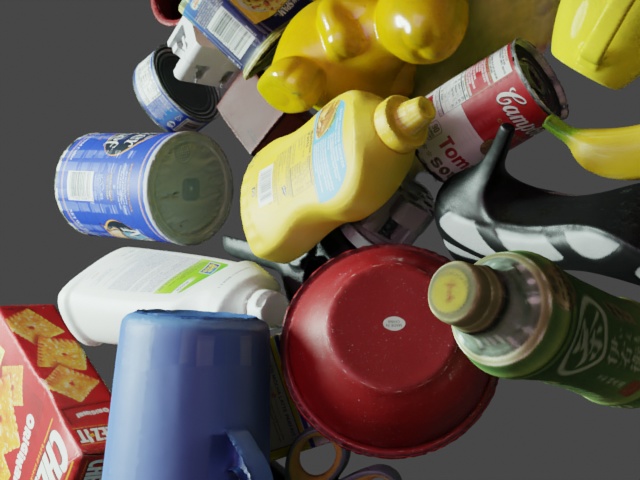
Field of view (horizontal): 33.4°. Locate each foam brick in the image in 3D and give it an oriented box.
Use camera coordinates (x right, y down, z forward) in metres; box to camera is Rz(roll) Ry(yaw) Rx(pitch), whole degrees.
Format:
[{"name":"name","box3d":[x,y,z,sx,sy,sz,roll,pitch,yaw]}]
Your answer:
[{"name":"foam brick","box3d":[-0.046,-0.109,0.948,0.053,0.051,0.078,-50,50,19]}]

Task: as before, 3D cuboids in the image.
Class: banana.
[{"name":"banana","box3d":[0.243,-0.085,0.686,0.198,0.037,0.069,-24,100,29]}]

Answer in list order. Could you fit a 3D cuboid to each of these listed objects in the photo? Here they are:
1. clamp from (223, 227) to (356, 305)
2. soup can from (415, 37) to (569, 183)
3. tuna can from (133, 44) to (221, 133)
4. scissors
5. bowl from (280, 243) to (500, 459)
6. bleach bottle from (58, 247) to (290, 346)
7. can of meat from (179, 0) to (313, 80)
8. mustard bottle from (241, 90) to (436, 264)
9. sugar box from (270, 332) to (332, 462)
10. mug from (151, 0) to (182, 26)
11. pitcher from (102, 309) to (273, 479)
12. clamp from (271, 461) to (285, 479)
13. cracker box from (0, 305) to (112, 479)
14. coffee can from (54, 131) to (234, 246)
[{"name":"clamp","box3d":[-0.006,0.001,0.885,0.172,0.039,0.120,41,112,35]},{"name":"soup can","box3d":[0.121,-0.094,0.786,0.102,0.068,0.068,-31,58,30]},{"name":"tuna can","box3d":[-0.136,-0.142,1.014,0.034,0.086,0.086,-33,57,30]},{"name":"scissors","box3d":[-0.034,0.207,0.807,0.202,0.016,0.096,-29,94,18]},{"name":"bowl","box3d":[0.050,0.068,0.748,0.162,0.055,0.162,-1,68,2]},{"name":"bleach bottle","box3d":[-0.120,0.055,0.909,0.102,0.068,0.251,-41,27,-31]},{"name":"can of meat","box3d":[-0.060,-0.198,0.918,0.084,0.102,0.058,43,134,0]},{"name":"mustard bottle","box3d":[0.015,-0.057,0.794,0.192,0.058,0.096,-30,50,46]},{"name":"sugar box","box3d":[-0.033,0.122,0.831,0.176,0.048,0.093,-21,83,19]},{"name":"mug","box3d":[-0.107,-0.238,1.023,0.117,0.081,0.093,34,99,42]},{"name":"pitcher","box3d":[-0.088,0.174,0.756,0.149,0.145,0.243,3,89,8]},{"name":"clamp","box3d":[-0.088,0.216,0.889,0.210,0.036,0.164,-20,57,32]},{"name":"cracker box","box3d":[-0.259,0.187,0.999,0.214,0.071,0.164,46,123,41]},{"name":"coffee can","box3d":[-0.165,-0.050,0.998,0.141,0.102,0.103,5,79,42]}]
